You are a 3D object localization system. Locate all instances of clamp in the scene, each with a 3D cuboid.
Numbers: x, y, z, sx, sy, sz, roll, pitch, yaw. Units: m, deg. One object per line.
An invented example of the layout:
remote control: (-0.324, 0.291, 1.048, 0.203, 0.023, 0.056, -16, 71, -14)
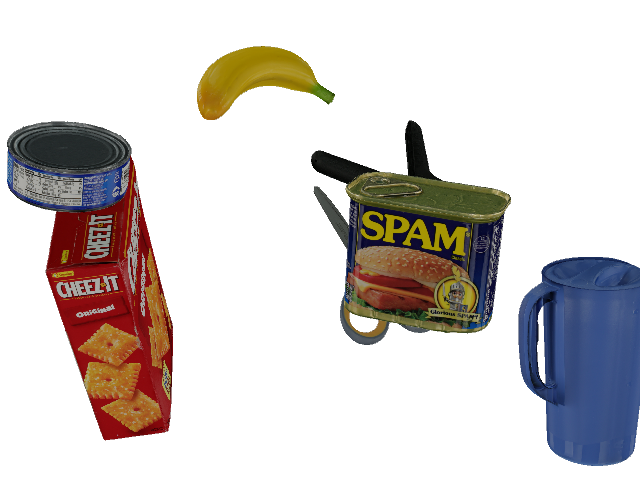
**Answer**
clamp: (0.098, -0.057, 1.241, 0.164, 0.036, 0.210, -16, 52, -28)

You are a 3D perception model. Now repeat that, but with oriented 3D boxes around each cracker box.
cracker box: (-0.188, 0.052, 0.991, 0.072, 0.214, 0.164, -7, 39, -1)

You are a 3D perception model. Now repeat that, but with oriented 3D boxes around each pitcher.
pitcher: (0.327, 0.150, 1.312, 0.149, 0.243, 0.144, 5, 17, 21)

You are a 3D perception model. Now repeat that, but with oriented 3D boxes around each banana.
banana: (-0.059, -0.148, 0.979, 0.070, 0.037, 0.197, 41, 32, 20)

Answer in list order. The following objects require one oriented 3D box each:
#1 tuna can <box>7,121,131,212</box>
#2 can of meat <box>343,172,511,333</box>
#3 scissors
tuna can: (-0.178, -0.053, 0.757, 0.086, 0.034, 0.086, 8, 27, -4)
can of meat: (0.066, 0.008, 0.688, 0.102, 0.084, 0.057, 10, 22, 18)
scissors: (0.025, 0.026, 0.998, 0.096, 0.016, 0.202, -33, 55, -24)
